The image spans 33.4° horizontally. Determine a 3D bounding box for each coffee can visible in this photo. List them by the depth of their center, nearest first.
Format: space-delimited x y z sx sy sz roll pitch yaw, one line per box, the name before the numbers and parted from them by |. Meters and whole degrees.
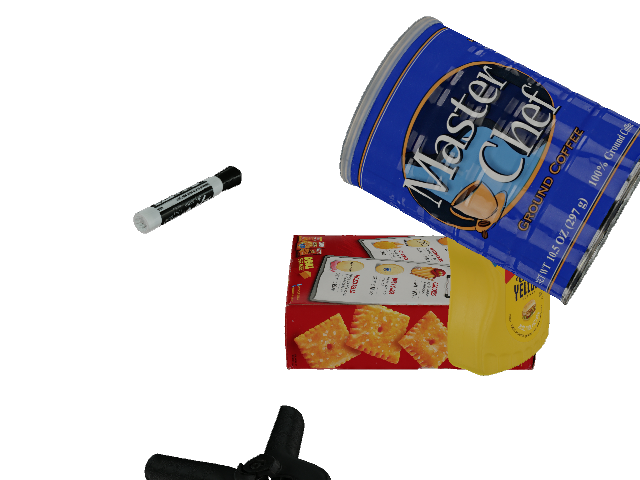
coffee can | 0.096 -0.044 0.577 0.140 0.103 0.102 30 8 14

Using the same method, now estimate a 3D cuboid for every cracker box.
cracker box | 0.077 0.055 0.971 0.213 0.072 0.164 1 22 0

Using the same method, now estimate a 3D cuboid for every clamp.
clamp | -0.051 0.164 0.707 0.120 0.039 0.172 -21 17 -10

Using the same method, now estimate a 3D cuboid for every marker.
marker | -0.111 -0.037 0.919 0.020 0.020 0.120 0 23 42

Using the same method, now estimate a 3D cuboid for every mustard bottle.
mustard bottle | 0.131 -0.004 0.778 0.058 0.192 0.096 18 31 42
